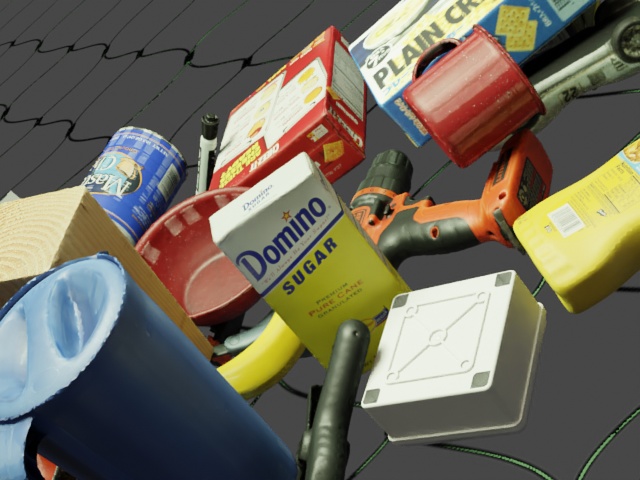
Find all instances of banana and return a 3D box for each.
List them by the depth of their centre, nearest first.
[{"bbox_3d":[-0.038,0.070,0.886,0.197,0.069,0.037,-49,5,-31],"label":"banana"}]

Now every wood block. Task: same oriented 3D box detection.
[{"bbox_3d":[-0.181,0.064,0.862,0.090,0.206,0.090,-9,44,26],"label":"wood block"}]

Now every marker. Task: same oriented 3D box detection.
[{"bbox_3d":[-0.121,-0.087,1.144,0.020,0.121,0.020,6,45,-6],"label":"marker"}]

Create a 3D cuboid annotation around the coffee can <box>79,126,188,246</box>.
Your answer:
[{"bbox_3d":[-0.231,-0.049,1.259,0.103,0.102,0.140,-10,42,40],"label":"coffee can"}]

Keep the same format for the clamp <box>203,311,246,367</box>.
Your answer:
[{"bbox_3d":[-0.116,0.052,1.065,0.164,0.036,0.210,-41,33,-3],"label":"clamp"}]

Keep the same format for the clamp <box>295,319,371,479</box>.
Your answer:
[{"bbox_3d":[0.001,0.154,0.781,0.120,0.039,0.171,102,-177,-62],"label":"clamp"}]

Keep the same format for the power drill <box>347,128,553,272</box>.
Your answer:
[{"bbox_3d":[0.103,-0.032,0.916,0.188,0.057,0.184,-19,36,35],"label":"power drill"}]

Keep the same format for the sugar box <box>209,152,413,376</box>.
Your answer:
[{"bbox_3d":[0.003,0.027,0.829,0.093,0.176,0.048,-35,31,9],"label":"sugar box"}]

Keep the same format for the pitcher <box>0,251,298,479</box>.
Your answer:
[{"bbox_3d":[-0.123,0.138,0.754,0.149,0.242,0.145,-45,36,-7],"label":"pitcher"}]

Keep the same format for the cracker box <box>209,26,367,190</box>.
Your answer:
[{"bbox_3d":[-0.029,-0.111,1.115,0.164,0.072,0.213,-37,25,24],"label":"cracker box"}]

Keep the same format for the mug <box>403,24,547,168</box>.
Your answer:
[{"bbox_3d":[0.116,-0.120,0.865,0.081,0.093,0.117,-39,54,6],"label":"mug"}]

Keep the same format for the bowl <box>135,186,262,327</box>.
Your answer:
[{"bbox_3d":[-0.098,0.026,0.996,0.162,0.055,0.162,-15,43,15],"label":"bowl"}]

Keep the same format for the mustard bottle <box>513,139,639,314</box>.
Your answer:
[{"bbox_3d":[0.238,-0.032,0.761,0.192,0.058,0.096,-35,31,10],"label":"mustard bottle"}]

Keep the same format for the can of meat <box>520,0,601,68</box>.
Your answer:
[{"bbox_3d":[0.216,-0.216,1.025,0.084,0.057,0.102,-20,36,35],"label":"can of meat"}]

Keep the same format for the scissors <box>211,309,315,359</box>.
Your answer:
[{"bbox_3d":[-0.062,0.079,0.953,0.202,0.016,0.096,-8,39,23],"label":"scissors"}]
